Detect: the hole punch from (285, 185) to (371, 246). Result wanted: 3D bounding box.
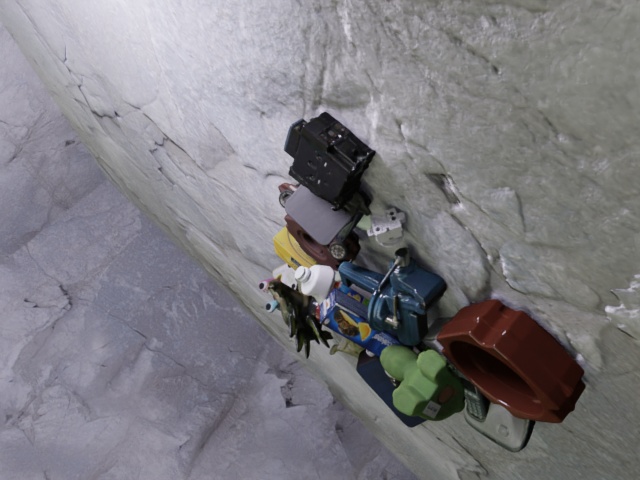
[{"bbox_3d":[0.020,-0.062,0.932,0.142,0.115,0.092,45,-165,16],"label":"hole punch"}]

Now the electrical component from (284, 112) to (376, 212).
[{"bbox_3d":[0.006,-0.127,0.834,0.134,0.058,0.114,39,142,14],"label":"electrical component"}]

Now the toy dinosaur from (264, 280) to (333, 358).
[{"bbox_3d":[-0.051,0.182,1.367,0.470,0.105,0.199,52,-169,-52],"label":"toy dinosaur"}]

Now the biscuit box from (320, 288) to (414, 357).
[{"bbox_3d":[0.096,0.179,1.098,0.202,0.059,0.063,31,-158,-15],"label":"biscuit box"}]

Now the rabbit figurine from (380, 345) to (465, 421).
[{"bbox_3d":[0.193,0.251,1.022,0.159,0.121,0.170,23,-174,-33],"label":"rabbit figurine"}]

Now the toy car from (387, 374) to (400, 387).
[{"bbox_3d":[0.249,0.337,1.275,0.202,0.073,0.056,31,-156,-8],"label":"toy car"}]

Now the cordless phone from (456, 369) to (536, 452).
[{"bbox_3d":[0.346,0.319,1.070,0.147,0.089,0.184,23,148,50],"label":"cordless phone"}]

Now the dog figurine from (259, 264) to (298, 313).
[{"bbox_3d":[-0.072,0.156,1.606,0.219,0.191,0.108,22,-145,-57],"label":"dog figurine"}]

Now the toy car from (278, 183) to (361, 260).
[{"bbox_3d":[0.002,-0.043,1.041,0.202,0.089,0.053,47,118,3],"label":"toy car"}]

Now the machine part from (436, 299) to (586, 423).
[{"bbox_3d":[0.306,0.195,0.874,0.201,0.087,0.201,43,163,2],"label":"machine part"}]

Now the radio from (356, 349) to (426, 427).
[{"bbox_3d":[0.210,0.358,1.364,0.229,0.131,0.073,48,-153,-13],"label":"radio"}]

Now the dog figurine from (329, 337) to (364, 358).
[{"bbox_3d":[0.145,0.283,1.447,0.190,0.121,0.172,26,154,-6],"label":"dog figurine"}]

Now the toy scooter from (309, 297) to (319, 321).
[{"bbox_3d":[0.065,0.166,1.302,0.135,0.075,0.184,15,-170,26],"label":"toy scooter"}]

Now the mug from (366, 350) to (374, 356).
[{"bbox_3d":[0.153,0.233,1.279,0.081,0.109,0.107,39,175,2],"label":"mug"}]

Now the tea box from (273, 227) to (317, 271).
[{"bbox_3d":[-0.033,0.045,1.327,0.170,0.068,0.098,41,163,17],"label":"tea box"}]

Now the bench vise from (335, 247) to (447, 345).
[{"bbox_3d":[0.117,0.091,1.017,0.241,0.129,0.223,23,151,39],"label":"bench vise"}]

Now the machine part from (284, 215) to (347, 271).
[{"bbox_3d":[-0.002,-0.004,1.173,0.179,0.056,0.179,40,163,15],"label":"machine part"}]
